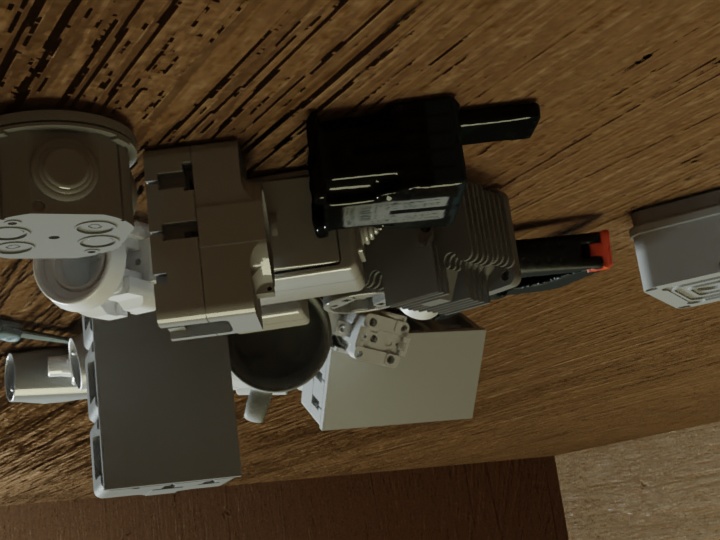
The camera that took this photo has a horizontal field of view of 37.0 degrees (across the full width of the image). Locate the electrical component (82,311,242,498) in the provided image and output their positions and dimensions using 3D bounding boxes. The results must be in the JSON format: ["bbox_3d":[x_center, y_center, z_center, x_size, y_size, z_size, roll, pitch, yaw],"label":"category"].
[{"bbox_3d":[-0.137,0.072,0.726,0.089,0.150,0.062,-2,164,-20],"label":"electrical component"}]

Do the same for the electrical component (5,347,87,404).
[{"bbox_3d":[-0.281,0.099,0.971,0.077,0.043,0.079,1,163,-30],"label":"electrical component"}]

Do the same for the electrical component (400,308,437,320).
[{"bbox_3d":[0.048,0.004,0.734,0.044,0.044,0.065,-3,145,-19],"label":"electrical component"}]

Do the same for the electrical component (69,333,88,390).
[{"bbox_3d":[-0.190,0.061,0.866,0.077,0.043,0.079,-10,154,-25],"label":"electrical component"}]

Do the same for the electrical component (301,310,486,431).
[{"bbox_3d":[0.028,0.086,0.970,0.150,0.089,0.062,-1,-161,-24],"label":"electrical component"}]

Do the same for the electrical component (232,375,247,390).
[{"bbox_3d":[-0.118,0.062,0.875,0.061,0.061,0.096,-12,165,16],"label":"electrical component"}]

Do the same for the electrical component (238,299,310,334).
[{"bbox_3d":[-0.058,0.006,0.680,0.047,0.065,0.076,-8,166,3],"label":"electrical component"}]

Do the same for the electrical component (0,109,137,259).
[{"bbox_3d":[-0.142,-0.038,0.494,0.080,0.051,0.080,-7,166,-2],"label":"electrical component"}]

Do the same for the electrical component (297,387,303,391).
[{"bbox_3d":[-0.019,0.086,1.036,0.095,0.053,0.059,2,163,-34],"label":"electrical component"}]

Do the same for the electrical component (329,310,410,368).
[{"bbox_3d":[0.004,0.051,0.873,0.081,0.042,0.064,15,-176,-29],"label":"electrical component"}]

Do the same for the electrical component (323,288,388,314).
[{"bbox_3d":[0.000,0.000,0.724,0.055,0.047,0.055,-7,166,-2],"label":"electrical component"}]

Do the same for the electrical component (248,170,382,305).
[{"bbox_3d":[-0.036,-0.019,0.601,0.096,0.061,0.061,-9,166,4],"label":"electrical component"}]

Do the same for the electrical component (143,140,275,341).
[{"bbox_3d":[-0.074,-0.015,0.543,0.056,0.089,0.050,-7,166,-2],"label":"electrical component"}]

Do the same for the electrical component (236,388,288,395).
[{"bbox_3d":[-0.095,0.092,1.023,0.047,0.055,0.055,-4,166,0],"label":"electrical component"}]

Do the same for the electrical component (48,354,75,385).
[{"bbox_3d":[-0.237,0.081,0.927,0.062,0.043,0.043,-3,165,-15],"label":"electrical component"}]

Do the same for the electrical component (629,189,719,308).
[{"bbox_3d":[0.249,-0.013,0.781,0.078,0.057,0.113,-15,164,27],"label":"electrical component"}]

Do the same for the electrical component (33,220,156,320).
[{"bbox_3d":[-0.150,-0.003,0.619,0.078,0.058,0.057,-12,168,19],"label":"electrical component"}]
